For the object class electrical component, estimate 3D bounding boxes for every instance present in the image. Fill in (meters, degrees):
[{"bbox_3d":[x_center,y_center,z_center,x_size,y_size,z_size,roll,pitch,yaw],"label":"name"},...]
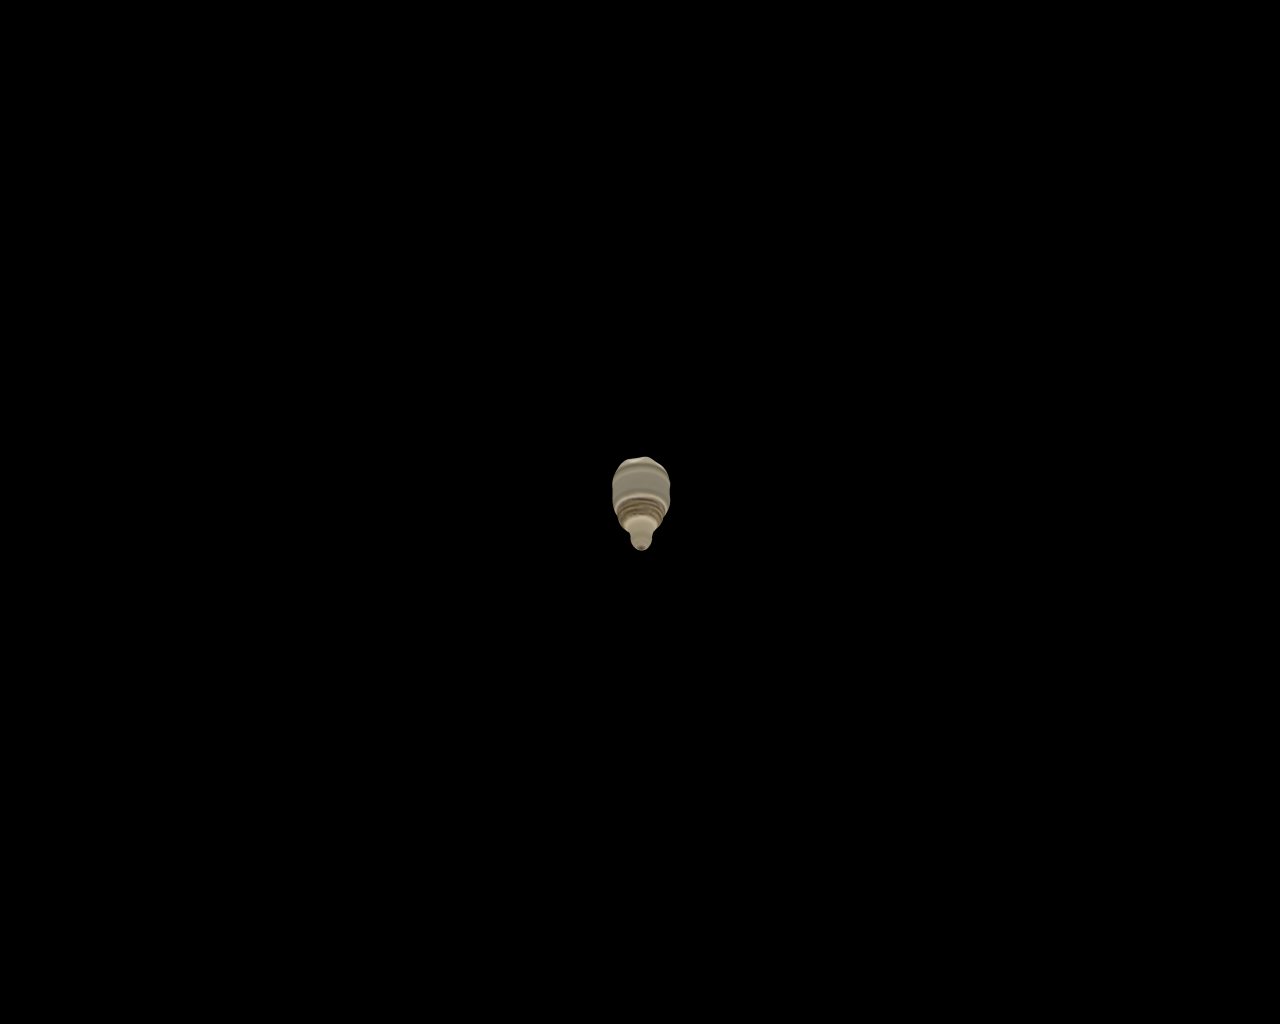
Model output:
[{"bbox_3d":[0.001,-0.003,0.650,0.035,0.061,0.035,0,-37,0],"label":"electrical component"}]
